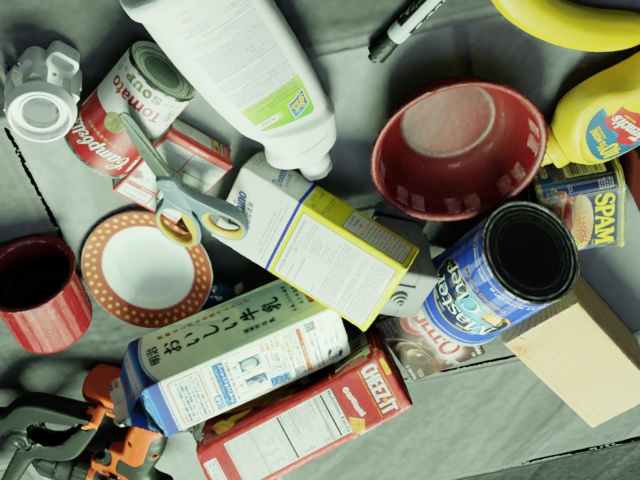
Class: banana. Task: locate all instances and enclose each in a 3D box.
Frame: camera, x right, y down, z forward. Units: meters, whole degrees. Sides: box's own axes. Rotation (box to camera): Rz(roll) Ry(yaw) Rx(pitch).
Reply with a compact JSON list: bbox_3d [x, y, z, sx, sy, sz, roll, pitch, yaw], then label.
[{"bbox_3d":[0.201,-0.198,0.894,0.197,0.037,0.070,25,126,-29],"label":"banana"}]

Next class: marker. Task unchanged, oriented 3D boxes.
[{"bbox_3d":[0.083,-0.192,0.893,0.020,0.020,0.121,29,123,-32],"label":"marker"}]

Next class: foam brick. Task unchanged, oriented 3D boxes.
[{"bbox_3d":[0.322,-0.067,1.015,0.053,0.078,0.051,-7,135,0],"label":"foam brick"}]

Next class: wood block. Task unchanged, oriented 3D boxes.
[{"bbox_3d":[0.278,0.109,1.170,0.091,0.090,0.205,-32,130,20],"label":"wood block"}]

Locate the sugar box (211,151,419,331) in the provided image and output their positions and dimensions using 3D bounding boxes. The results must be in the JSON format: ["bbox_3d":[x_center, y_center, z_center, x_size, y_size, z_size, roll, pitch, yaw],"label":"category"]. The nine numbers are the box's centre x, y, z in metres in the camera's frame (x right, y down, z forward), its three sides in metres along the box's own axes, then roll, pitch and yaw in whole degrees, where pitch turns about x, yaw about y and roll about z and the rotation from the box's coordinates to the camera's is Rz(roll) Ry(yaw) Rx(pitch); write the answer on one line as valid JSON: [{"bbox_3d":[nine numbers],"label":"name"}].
[{"bbox_3d":[-0.006,0.001,0.993,0.176,0.048,0.093,34,128,6],"label":"sugar box"}]

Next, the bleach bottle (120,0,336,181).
[{"bbox_3d":[-0.059,-0.135,0.892,0.102,0.068,0.250,-29,134,5],"label":"bleach bottle"}]

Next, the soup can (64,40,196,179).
[{"bbox_3d":[-0.160,-0.110,0.899,0.068,0.068,0.102,28,123,-31],"label":"soup can"}]

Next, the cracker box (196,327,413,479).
[{"bbox_3d":[-0.018,0.176,1.111,0.214,0.164,0.072,-28,94,2],"label":"cracker box"}]

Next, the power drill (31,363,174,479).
[{"bbox_3d":[-0.235,0.227,1.204,0.184,0.057,0.188,17,128,3],"label":"power drill"}]

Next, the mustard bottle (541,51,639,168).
[{"bbox_3d":[0.274,-0.119,0.968,0.192,0.058,0.096,-29,145,19],"label":"mustard bottle"}]

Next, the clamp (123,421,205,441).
[{"bbox_3d":[-0.145,0.209,1.231,0.120,0.039,0.172,16,133,-23],"label":"clamp"}]

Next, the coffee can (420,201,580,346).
[{"bbox_3d":[0.170,0.035,1.037,0.102,0.103,0.140,9,156,-18],"label":"coffee can"}]

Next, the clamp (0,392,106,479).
[{"bbox_3d":[-0.328,0.202,1.157,0.210,0.036,0.164,-21,122,29],"label":"clamp"}]

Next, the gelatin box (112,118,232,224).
[{"bbox_3d":[-0.136,-0.064,0.974,0.073,0.030,0.089,28,124,-34],"label":"gelatin box"}]

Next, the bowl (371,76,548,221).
[{"bbox_3d":[0.121,-0.093,0.970,0.162,0.055,0.162,-5,135,-5],"label":"bowl"}]

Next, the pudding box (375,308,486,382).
[{"bbox_3d":[0.119,0.097,1.166,0.090,0.039,0.113,-23,133,12],"label":"pudding box"}]

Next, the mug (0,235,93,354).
[{"bbox_3d":[-0.279,0.053,1.032,0.117,0.093,0.081,14,144,20],"label":"mug"}]

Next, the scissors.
[{"bbox_3d":[-0.112,-0.046,0.923,0.096,0.016,0.202,7,151,3],"label":"scissors"}]

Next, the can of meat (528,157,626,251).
[{"bbox_3d":[0.252,-0.034,1.051,0.084,0.057,0.102,-10,134,4],"label":"can of meat"}]
